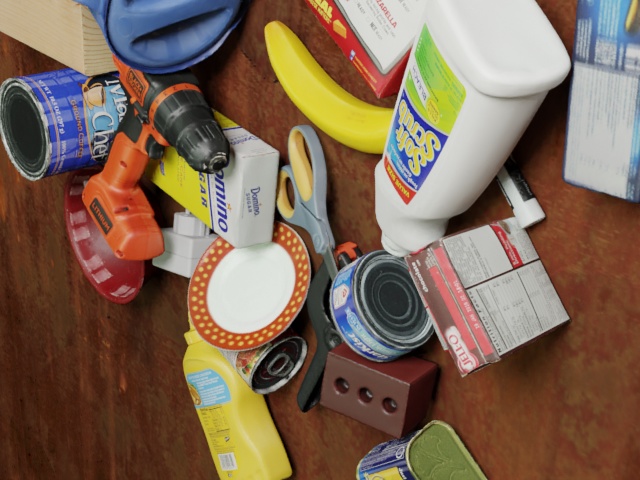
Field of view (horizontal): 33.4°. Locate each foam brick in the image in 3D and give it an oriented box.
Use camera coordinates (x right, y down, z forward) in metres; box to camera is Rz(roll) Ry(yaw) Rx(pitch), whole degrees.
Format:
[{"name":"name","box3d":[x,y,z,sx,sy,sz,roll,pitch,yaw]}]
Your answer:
[{"name":"foam brick","box3d":[0.048,0.119,0.871,0.078,0.051,0.053,19,113,26]}]

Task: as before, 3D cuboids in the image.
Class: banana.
[{"name":"banana","box3d":[0.018,-0.116,0.863,0.198,0.037,0.070,32,111,37]}]

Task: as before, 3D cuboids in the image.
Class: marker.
[{"name":"marker","box3d":[0.125,-0.065,0.765,0.020,0.020,0.121,-38,76,50]}]

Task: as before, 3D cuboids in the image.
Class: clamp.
[{"name":"clamp","box3d":[0.032,0.090,0.927,0.120,0.039,0.171,15,115,30]}]

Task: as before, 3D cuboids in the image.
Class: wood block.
[{"name":"wood block","box3d":[-0.260,-0.246,1.096,0.206,0.090,0.091,29,126,40]}]

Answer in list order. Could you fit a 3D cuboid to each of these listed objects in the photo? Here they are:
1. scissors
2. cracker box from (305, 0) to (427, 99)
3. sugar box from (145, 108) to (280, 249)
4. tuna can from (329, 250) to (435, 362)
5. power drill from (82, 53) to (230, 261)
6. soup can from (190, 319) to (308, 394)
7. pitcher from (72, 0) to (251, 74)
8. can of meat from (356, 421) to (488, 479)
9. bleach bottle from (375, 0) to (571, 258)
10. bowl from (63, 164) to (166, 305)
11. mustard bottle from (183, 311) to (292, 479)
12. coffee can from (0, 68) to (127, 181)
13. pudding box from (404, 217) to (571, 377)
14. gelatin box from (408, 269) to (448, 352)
[{"name":"scissors","box3d":[-0.006,0.001,0.913,0.096,0.016,0.202,142,122,-59]},{"name":"cracker box","box3d":[0.064,-0.230,0.730,0.164,0.071,0.214,55,138,18]},{"name":"sugar box","box3d":[-0.106,-0.070,1.005,0.176,0.048,0.093,37,130,46]},{"name":"tuna can","box3d":[0.052,0.051,0.849,0.034,0.085,0.086,-34,78,49]},{"name":"power drill","box3d":[-0.153,-0.073,0.982,0.184,0.057,0.188,55,133,35]},{"name":"soup can","box3d":[-0.070,0.090,1.024,0.102,0.068,0.069,41,133,33]},{"name":"pitcher","box3d":[-0.181,-0.269,0.935,0.243,0.145,0.149,53,176,33]},{"name":"can of meat","box3d":[0.088,0.208,0.883,0.102,0.057,0.084,55,143,0]},{"name":"bleach bottle","box3d":[0.087,-0.062,0.741,0.251,0.068,0.102,107,146,-54]},{"name":"bowl","box3d":[-0.216,-0.014,1.165,0.162,0.055,0.162,23,122,43]},{"name":"mustard bottle","box3d":[-0.095,0.160,1.090,0.096,0.058,0.191,-22,88,55]},{"name":"coffee can","box3d":[-0.237,-0.125,1.077,0.103,0.140,0.103,23,122,43]},{"name":"pudding box","box3d":[0.118,0.036,0.739,0.039,0.113,0.090,-31,80,40]},{"name":"gelatin box","box3d":[0.097,0.045,0.804,0.089,0.030,0.073,84,162,-83]}]
